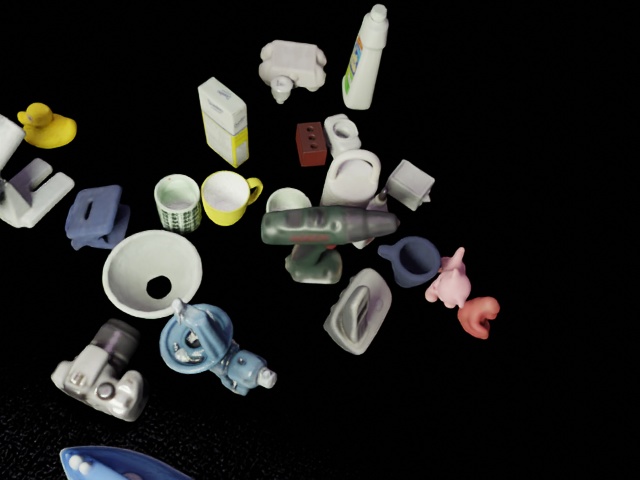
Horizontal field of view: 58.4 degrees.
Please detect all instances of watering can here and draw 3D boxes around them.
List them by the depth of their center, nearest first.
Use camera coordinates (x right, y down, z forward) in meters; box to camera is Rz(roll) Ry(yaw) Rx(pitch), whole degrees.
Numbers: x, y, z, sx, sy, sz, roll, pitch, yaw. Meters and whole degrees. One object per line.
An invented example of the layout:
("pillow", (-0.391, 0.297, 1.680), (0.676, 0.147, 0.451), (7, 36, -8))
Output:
("watering can", (0.062, -0.101, 1.090), (0.101, 0.194, 0.172), (-15, 66, -15))

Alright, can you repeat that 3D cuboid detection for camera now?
("camera", (-0.337, 0.203, 0.928), (0.143, 0.101, 0.137), (23, 62, 4))

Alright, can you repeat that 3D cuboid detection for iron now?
("iron", (-0.285, 0.363, 0.830), (0.258, 0.141, 0.119), (26, 62, 6))

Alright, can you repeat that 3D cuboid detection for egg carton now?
("egg carton", (-0.061, -0.392, 1.293), (0.150, 0.069, 0.107), (5, 62, -6))

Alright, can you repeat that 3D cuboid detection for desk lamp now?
("desk lamp", (-0.560, -0.109, 0.993), (0.118, 0.213, 0.203), (31, 63, 8))

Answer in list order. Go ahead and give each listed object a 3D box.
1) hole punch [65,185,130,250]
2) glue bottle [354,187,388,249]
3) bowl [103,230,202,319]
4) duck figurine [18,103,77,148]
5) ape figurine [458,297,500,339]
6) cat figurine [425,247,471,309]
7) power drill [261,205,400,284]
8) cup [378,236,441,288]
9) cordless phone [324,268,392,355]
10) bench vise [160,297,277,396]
("hole punch", (-0.411, -0.043, 1.050), (0.101, 0.091, 0.108), (6, 62, -5))
("glue bottle", (0.103, -0.049, 1.081), (0.037, 0.173, 0.078), (39, 64, 12))
("bowl", (-0.292, 0.070, 1.018), (0.167, 0.075, 0.167), (3, 62, -6))
("duck figurine", (-0.541, -0.234, 1.132), (0.104, 0.086, 0.077), (-3, 63, -10))
("ape figurine", (0.302, 0.135, 1.062), (0.076, 0.092, 0.078), (39, 64, 12))
("cat figurine", (0.249, 0.073, 1.071), (0.067, 0.118, 0.128), (20, 62, 3))
("power drill", (0.009, 0.004, 1.021), (0.230, 0.208, 0.075), (2, 62, -7))
("cup", (0.160, 0.048, 1.084), (0.117, 0.095, 0.092), (16, 62, 0))
("cordless phone", (0.078, 0.106, 0.991), (0.094, 0.185, 0.148), (28, 63, 7))
("bench vise", (-0.161, 0.157, 0.910), (0.207, 0.220, 0.121), (11, 62, -2))
